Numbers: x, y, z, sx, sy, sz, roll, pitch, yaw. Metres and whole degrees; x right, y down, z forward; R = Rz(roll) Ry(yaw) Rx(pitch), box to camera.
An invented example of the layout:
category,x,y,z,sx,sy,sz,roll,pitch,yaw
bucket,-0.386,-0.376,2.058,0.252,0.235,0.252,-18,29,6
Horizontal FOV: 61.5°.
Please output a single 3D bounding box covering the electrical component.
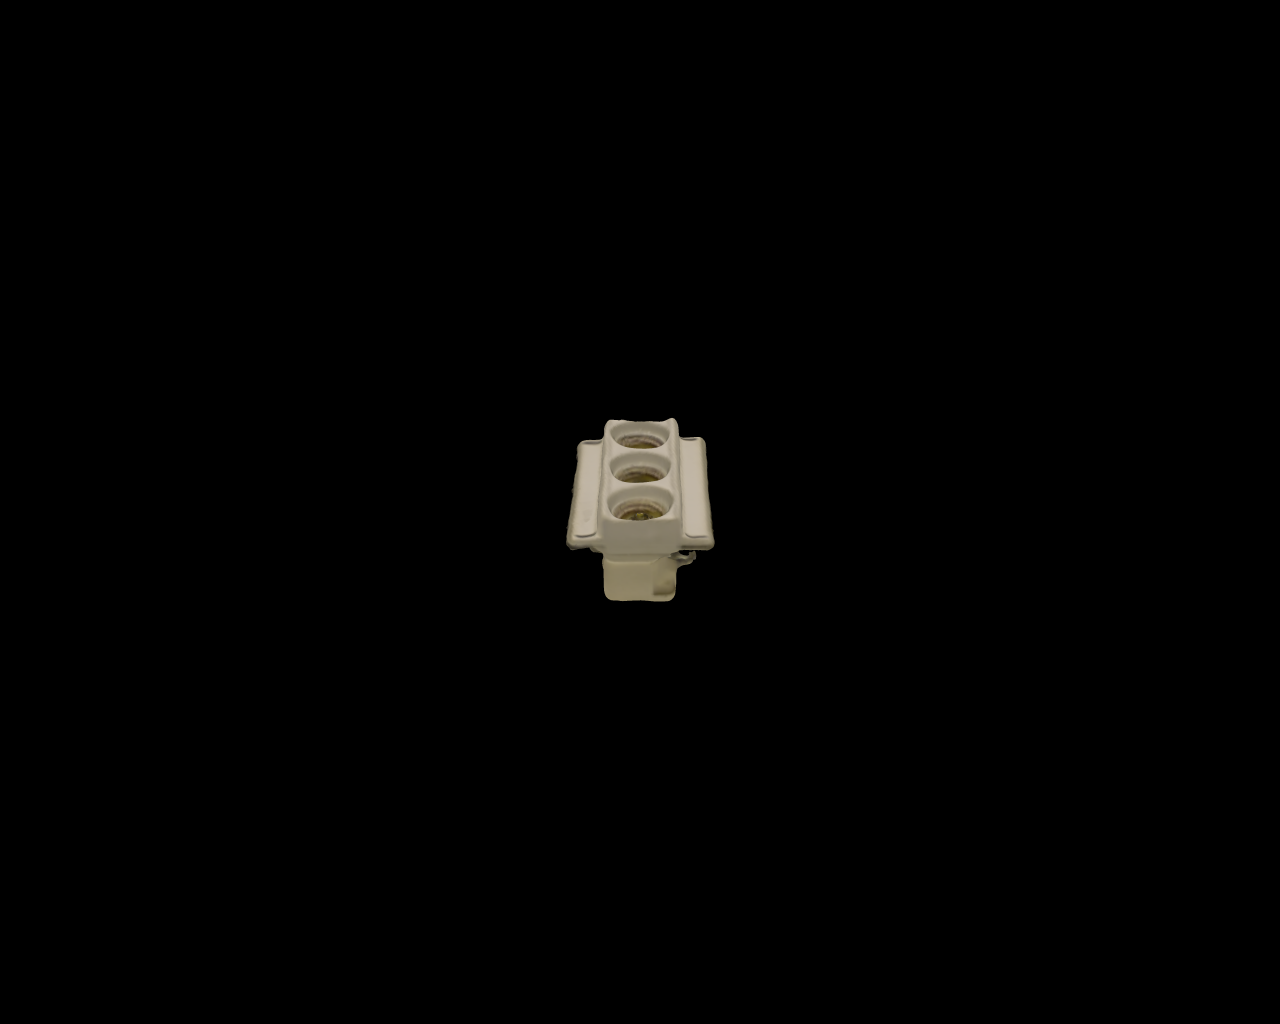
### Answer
category,x,y,z,sx,sy,sz,roll,pitch,yaw
electrical component,0.001,-0.003,0.650,0.079,0.063,0.121,0,32,0
